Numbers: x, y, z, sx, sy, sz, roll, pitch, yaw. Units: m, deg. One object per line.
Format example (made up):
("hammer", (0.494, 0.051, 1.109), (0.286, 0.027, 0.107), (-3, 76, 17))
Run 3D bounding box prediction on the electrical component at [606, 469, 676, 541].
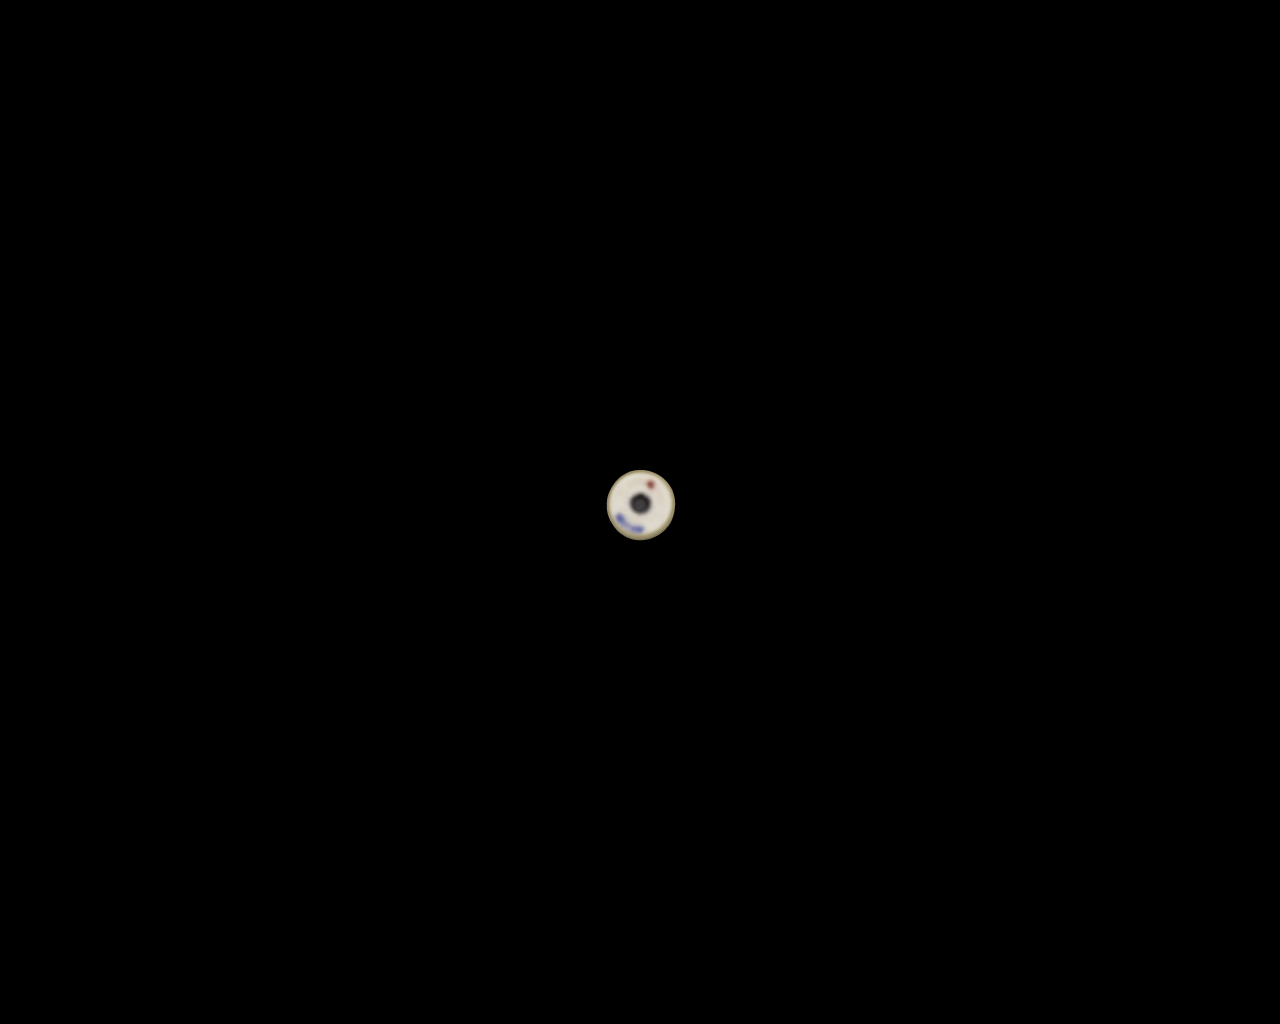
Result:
("electrical component", (0.001, -0.003, 0.650), (0.040, 0.040, 0.078), (0, -4, 0))
